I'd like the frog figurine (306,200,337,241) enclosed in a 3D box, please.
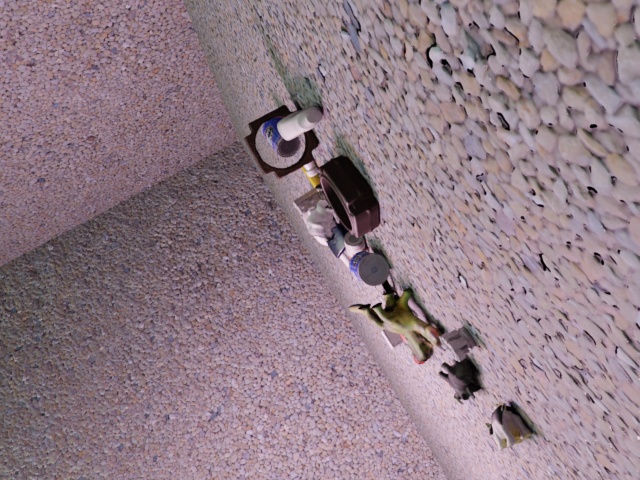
[{"bbox_3d":[0.006,-0.093,1.842,0.123,0.156,0.140,10,37,28],"label":"frog figurine"}]

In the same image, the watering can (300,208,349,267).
[{"bbox_3d":[0.026,-0.030,2.146,0.104,0.341,0.228,-35,42,-2],"label":"watering can"}]

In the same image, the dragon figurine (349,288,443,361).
[{"bbox_3d":[0.243,0.278,1.595,0.123,0.243,0.406,-34,2,-24],"label":"dragon figurine"}]
